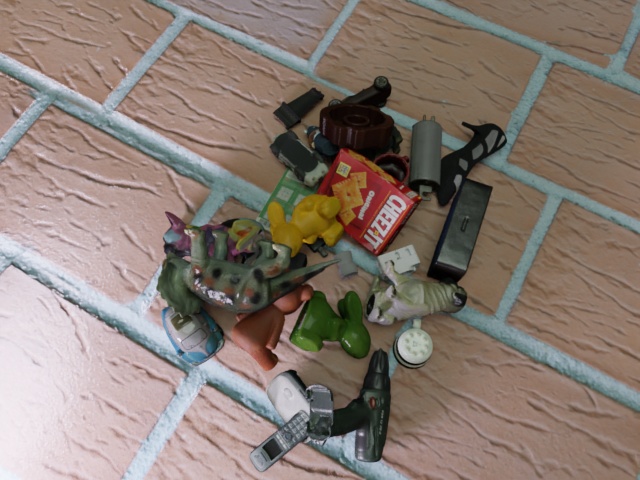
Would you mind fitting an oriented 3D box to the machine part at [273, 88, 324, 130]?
[{"bbox_3d":[-0.053,-0.355,1.430,0.139,0.039,0.084,-37,67,-10],"label":"machine part"}]

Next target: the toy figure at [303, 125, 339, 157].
[{"bbox_3d":[0.001,-0.251,1.354,0.064,0.155,0.057,12,109,-24],"label":"toy figure"}]

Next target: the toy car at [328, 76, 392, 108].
[{"bbox_3d":[0.096,-0.358,1.401,0.202,0.089,0.053,-28,71,-7],"label":"toy car"}]

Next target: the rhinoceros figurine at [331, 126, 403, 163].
[{"bbox_3d":[0.120,-0.234,1.361,0.190,0.073,0.112,-31,73,-10],"label":"rhinoceros figurine"}]

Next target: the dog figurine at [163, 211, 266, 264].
[{"bbox_3d":[-0.261,-0.011,1.268,0.219,0.108,0.191,34,74,15],"label":"dog figurine"}]

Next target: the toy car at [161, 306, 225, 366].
[{"bbox_3d":[-0.290,0.191,1.192,0.109,0.103,0.162,-34,74,-12],"label":"toy car"}]

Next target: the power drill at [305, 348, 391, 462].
[{"bbox_3d":[0.065,0.333,1.099,0.086,0.207,0.232,-9,72,40],"label":"power drill"}]

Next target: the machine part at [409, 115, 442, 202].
[{"bbox_3d":[0.264,-0.209,1.346,0.079,0.079,0.243,7,70,4],"label":"machine part"}]

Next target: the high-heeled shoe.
[{"bbox_3d":[0.384,-0.184,1.355,0.145,0.086,0.248,20,88,-23],"label":"high-heeled shoe"}]

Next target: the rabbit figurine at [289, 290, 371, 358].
[{"bbox_3d":[0.037,0.195,1.196,0.170,0.121,0.159,26,64,-8],"label":"rabbit figurine"}]

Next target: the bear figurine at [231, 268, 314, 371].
[{"bbox_3d":[-0.101,0.166,1.178,0.120,0.131,0.196,32,69,25],"label":"bear figurine"}]

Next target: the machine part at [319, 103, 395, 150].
[{"bbox_3d":[0.086,-0.274,1.290,0.179,0.056,0.179,4,35,-3],"label":"machine part"}]

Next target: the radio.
[{"bbox_3d":[0.321,-0.015,1.242,0.073,0.131,0.229,21,71,9],"label":"radio"}]

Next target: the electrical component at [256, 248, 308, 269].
[{"bbox_3d":[-0.094,0.061,1.261,0.115,0.058,0.134,16,71,5],"label":"electrical component"}]

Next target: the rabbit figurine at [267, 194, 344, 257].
[{"bbox_3d":[-0.050,-0.033,1.223,0.163,0.121,0.173,26,53,24],"label":"rabbit figurine"}]

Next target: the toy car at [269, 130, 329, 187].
[{"bbox_3d":[-0.055,-0.207,1.347,0.073,0.056,0.202,-40,54,-6],"label":"toy car"}]

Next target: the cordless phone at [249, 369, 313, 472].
[{"bbox_3d":[-0.087,0.379,1.129,0.184,0.088,0.147,-38,73,-8],"label":"cordless phone"}]

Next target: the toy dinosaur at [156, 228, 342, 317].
[{"bbox_3d":[-0.172,0.084,1.113,0.405,0.131,0.192,12,95,12],"label":"toy dinosaur"}]

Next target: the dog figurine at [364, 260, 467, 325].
[{"bbox_3d":[0.212,0.145,1.199,0.190,0.172,0.121,18,54,-14],"label":"dog figurine"}]

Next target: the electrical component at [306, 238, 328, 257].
[{"bbox_3d":[-0.003,-0.004,1.303,0.063,0.021,0.094,-38,72,-13],"label":"electrical component"}]
